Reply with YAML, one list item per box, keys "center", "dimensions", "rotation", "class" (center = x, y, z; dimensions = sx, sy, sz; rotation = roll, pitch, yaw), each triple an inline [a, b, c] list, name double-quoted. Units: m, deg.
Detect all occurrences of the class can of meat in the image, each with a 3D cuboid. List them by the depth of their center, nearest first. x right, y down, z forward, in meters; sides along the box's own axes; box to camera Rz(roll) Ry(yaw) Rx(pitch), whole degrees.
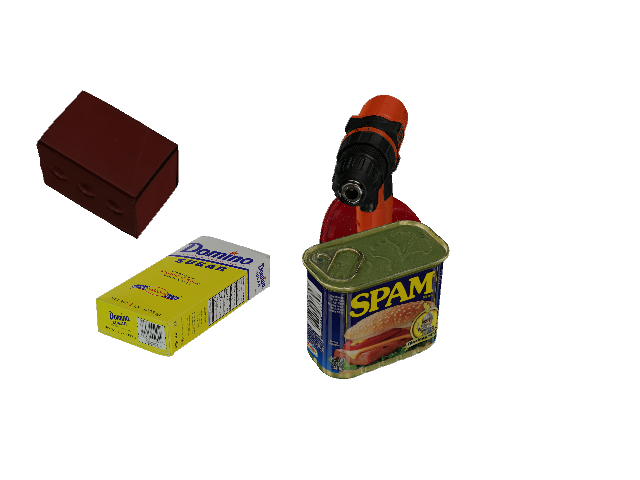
- center: [0.038, 0.043, 0.765]
  dimensions: [0.102, 0.084, 0.057]
  rotation: [-16, 37, -24]
  class: "can of meat"

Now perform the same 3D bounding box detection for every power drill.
- center: [0.045, -0.023, 0.990]
  dimensions: [0.057, 0.188, 0.184]
  rotation: [9, 30, 11]
  class: "power drill"

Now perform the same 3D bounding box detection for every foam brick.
- center: [-0.138, -0.050, 0.699]
  dimensions: [0.078, 0.051, 0.053]
  rotation: [30, -27, 9]
  class: "foam brick"

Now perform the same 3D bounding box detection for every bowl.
- center: [0.076, 0.012, 1.230]
  dimensions: [0.161, 0.162, 0.055]
  rotation: [0, -7, -43]
  class: "bowl"

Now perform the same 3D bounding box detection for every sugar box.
- center: [-0.137, 0.052, 1.097]
  dimensions: [0.093, 0.048, 0.175]
  rotation: [16, 32, 26]
  class: "sugar box"
